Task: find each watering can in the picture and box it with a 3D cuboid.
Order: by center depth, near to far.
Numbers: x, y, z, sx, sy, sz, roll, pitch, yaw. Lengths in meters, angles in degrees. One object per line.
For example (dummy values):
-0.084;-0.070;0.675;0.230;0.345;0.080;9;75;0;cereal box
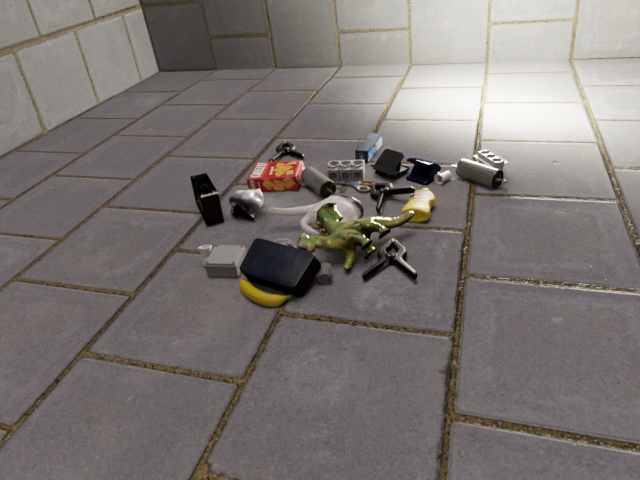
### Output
0.006;-0.091;1.814;0.350;0.101;0.228;24;44;27;watering can

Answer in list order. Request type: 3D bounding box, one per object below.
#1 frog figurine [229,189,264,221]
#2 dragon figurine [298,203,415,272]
-0.271;-0.159;1.980;0.137;0.120;0.163;-7;38;38;frog figurine
0.096;-0.051;1.667;0.416;0.119;0.245;-33;61;-33;dragon figurine
